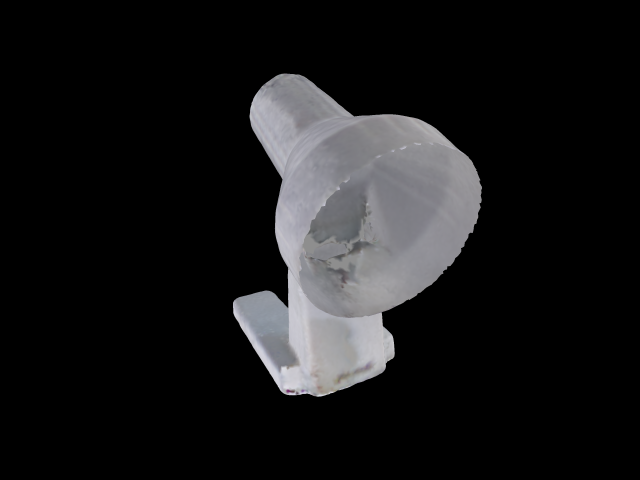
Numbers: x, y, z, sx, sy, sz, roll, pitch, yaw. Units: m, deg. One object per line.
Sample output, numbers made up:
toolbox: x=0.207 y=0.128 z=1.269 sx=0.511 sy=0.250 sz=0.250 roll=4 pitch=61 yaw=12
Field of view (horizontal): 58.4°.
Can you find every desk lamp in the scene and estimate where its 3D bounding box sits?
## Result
desk lamp: x=0.004 y=0.001 z=0.400 sx=0.118 sy=0.214 sz=0.202 roll=-12 pitch=27 yaw=-25
